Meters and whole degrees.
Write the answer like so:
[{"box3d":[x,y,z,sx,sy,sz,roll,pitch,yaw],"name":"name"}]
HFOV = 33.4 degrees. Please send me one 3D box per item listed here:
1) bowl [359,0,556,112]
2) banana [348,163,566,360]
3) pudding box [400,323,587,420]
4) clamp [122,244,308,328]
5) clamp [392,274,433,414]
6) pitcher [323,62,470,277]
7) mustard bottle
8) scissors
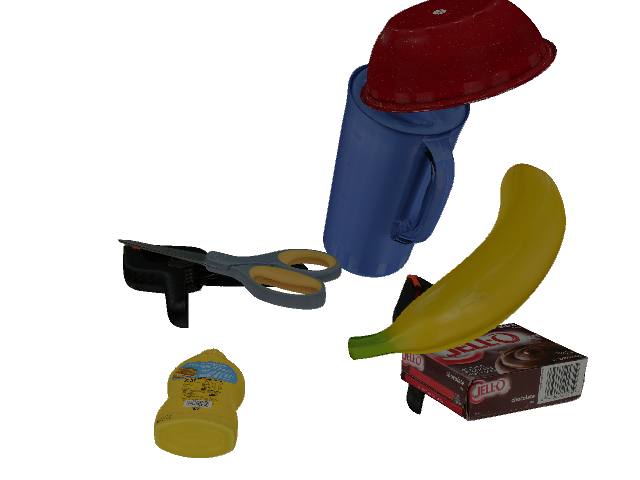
[{"box3d":[0.103,-0.159,0.855,0.162,0.055,0.162,-14,24,6],"name":"bowl"},{"box3d":[0.092,0.005,0.572,0.070,0.037,0.197,14,36,33],"name":"banana"},{"box3d":[0.131,0.098,0.817,0.113,0.039,0.090,-3,16,-29],"name":"pudding box"},{"box3d":[-0.139,0.037,1.066,0.210,0.036,0.164,11,21,38],"name":"clamp"},{"box3d":[0.132,0.103,1.095,0.120,0.171,0.039,1,-44,-14],"name":"clamp"},{"box3d":[0.079,-0.067,1.204,0.145,0.243,0.149,22,44,9],"name":"pitcher"},{"box3d":[-0.142,0.189,1.313,0.096,0.058,0.191,2,25,1],"name":"mustard bottle"},{"box3d":[-0.068,0.014,0.905,0.202,0.016,0.096,20,30,34],"name":"scissors"}]
